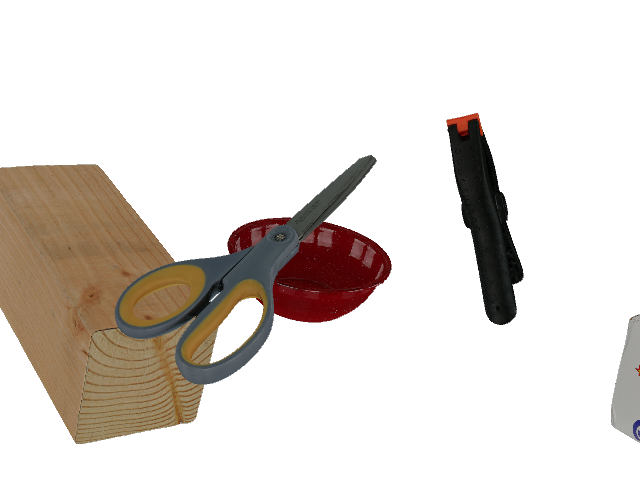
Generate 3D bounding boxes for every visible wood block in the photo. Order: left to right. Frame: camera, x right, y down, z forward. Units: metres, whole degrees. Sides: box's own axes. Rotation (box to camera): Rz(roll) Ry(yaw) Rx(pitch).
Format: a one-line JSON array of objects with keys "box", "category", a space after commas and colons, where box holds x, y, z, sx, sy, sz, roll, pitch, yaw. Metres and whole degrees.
[{"box": [-0.162, 0.035, 0.748, 0.090, 0.091, 0.206, -5, 34, -35], "category": "wood block"}]

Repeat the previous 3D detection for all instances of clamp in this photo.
[{"box": [0.137, -0.016, 0.886, 0.039, 0.171, 0.120, -17, 19, 12], "category": "clamp"}]

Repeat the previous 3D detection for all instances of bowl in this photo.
[{"box": [-0.014, 0.034, 1.048, 0.162, 0.055, 0.162, 8, 25, -4], "category": "bowl"}]

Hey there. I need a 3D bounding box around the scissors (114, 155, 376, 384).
[{"box": [-0.043, 0.004, 0.608, 0.096, 0.016, 0.201, 9, 41, 18], "category": "scissors"}]

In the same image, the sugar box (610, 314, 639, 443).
[{"box": [0.281, 0.123, 0.718, 0.048, 0.093, 0.176, -15, 29, -37], "category": "sugar box"}]
